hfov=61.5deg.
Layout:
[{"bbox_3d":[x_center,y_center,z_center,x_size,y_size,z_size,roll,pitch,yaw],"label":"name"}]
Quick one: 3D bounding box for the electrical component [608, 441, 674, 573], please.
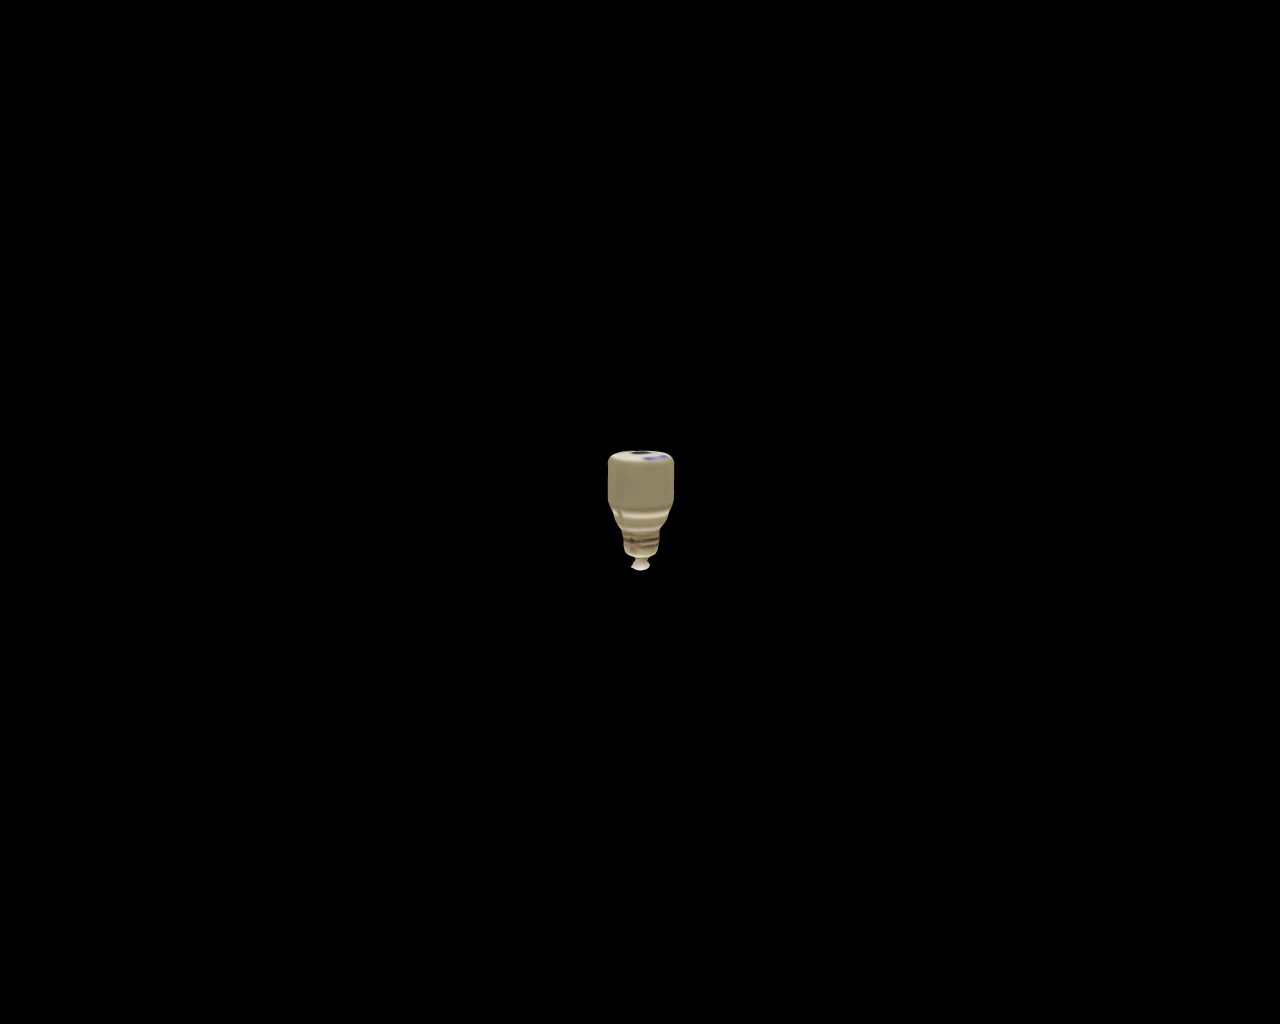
[{"bbox_3d":[0.001,-0.003,0.650,0.040,0.078,0.040,0,12,0],"label":"electrical component"}]
